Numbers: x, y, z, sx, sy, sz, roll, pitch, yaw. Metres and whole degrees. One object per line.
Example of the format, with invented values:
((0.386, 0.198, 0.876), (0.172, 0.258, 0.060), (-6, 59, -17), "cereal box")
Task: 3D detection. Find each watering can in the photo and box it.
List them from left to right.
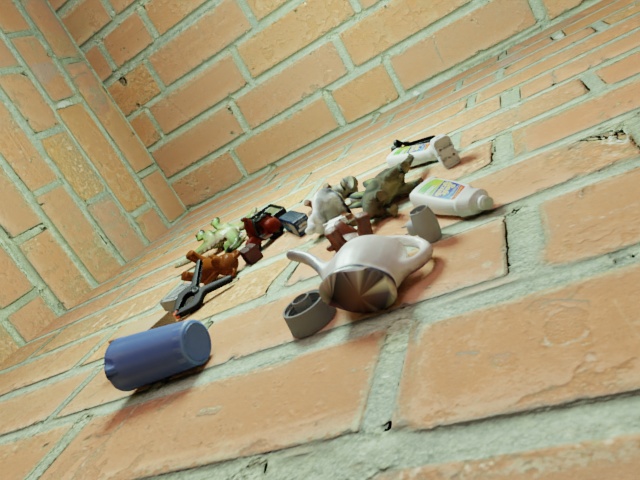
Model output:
((0.057, 0.060, 1.063), (0.346, 0.102, 0.229), (-8, 24, 23), "watering can")

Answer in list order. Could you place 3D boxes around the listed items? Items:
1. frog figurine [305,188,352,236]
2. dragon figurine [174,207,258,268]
((0.005, -0.082, 1.623), (0.160, 0.124, 0.135), (-42, -17, -7), "frog figurine")
((-0.416, 0.005, 2.161), (0.415, 0.120, 0.244), (-45, 27, -18), "dragon figurine")
